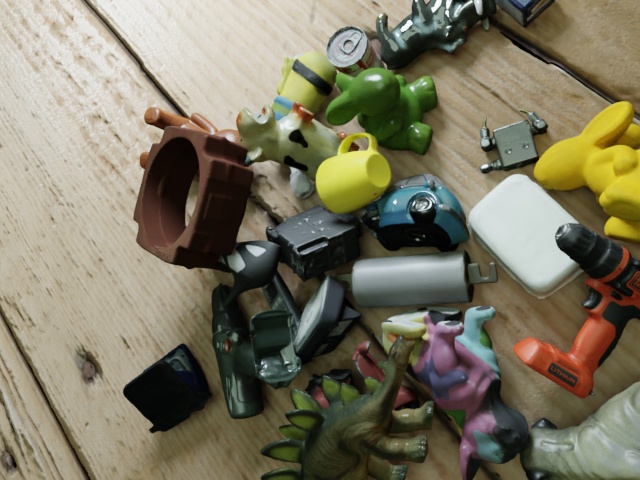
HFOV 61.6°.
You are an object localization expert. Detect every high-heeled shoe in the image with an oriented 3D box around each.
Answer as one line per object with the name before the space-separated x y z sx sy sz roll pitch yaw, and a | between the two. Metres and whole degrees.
high-heeled shoe | -0.134 0.003 0.883 0.145 0.086 0.249 -51 36 19

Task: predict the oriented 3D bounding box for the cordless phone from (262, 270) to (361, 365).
cordless phone | -0.033 0.088 0.850 0.184 0.089 0.146 57 137 26

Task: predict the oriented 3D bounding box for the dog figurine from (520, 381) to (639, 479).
dog figurine | 0.348 0.229 0.658 0.191 0.121 0.172 4 72 32

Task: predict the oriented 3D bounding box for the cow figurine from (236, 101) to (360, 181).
cow figurine | -0.047 -0.153 0.866 0.127 0.195 0.086 -58 27 13

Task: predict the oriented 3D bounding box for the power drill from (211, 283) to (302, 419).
power drill | -0.116 0.163 0.854 0.207 0.086 0.232 -26 70 50

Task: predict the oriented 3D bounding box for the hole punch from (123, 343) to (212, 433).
hole punch | -0.264 0.260 0.953 0.142 0.092 0.115 -36 99 12

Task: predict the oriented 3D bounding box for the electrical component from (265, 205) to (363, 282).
electrical component | -0.002 -0.003 0.843 0.115 0.134 0.058 34 141 49

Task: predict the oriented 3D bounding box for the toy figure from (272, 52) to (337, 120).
toy figure | -0.035 -0.234 0.924 0.089 0.082 0.180 27 90 24

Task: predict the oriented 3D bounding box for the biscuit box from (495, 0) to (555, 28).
biscuit box | 0.269 -0.420 0.828 0.063 0.059 0.203 -42 68 14

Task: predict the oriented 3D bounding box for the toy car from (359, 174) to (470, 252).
toy car | 0.146 -0.045 0.808 0.162 0.109 0.103 -4 55 39

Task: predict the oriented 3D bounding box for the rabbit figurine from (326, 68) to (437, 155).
rabbit figurine | 0.092 -0.215 0.813 0.159 0.170 0.121 15 88 24

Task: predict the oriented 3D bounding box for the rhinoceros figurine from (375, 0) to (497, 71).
rhinoceros figurine | 0.179 -0.339 0.848 0.190 0.073 0.112 -24 71 20

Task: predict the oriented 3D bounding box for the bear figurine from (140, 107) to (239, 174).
bear figurine | -0.213 -0.164 0.959 0.196 0.132 0.120 19 103 39

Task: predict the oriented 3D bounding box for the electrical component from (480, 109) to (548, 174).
electrical component | 0.281 -0.145 0.786 0.102 0.045 0.078 -10 76 23

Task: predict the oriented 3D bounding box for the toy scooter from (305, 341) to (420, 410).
toy scooter | 0.049 0.222 0.800 0.184 0.075 0.135 -17 97 20

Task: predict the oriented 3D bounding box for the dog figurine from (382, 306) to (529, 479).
dog figurine | 0.184 0.207 0.737 0.192 0.108 0.219 -9 91 47

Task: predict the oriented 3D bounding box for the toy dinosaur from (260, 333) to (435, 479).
toy dinosaur | 0.022 0.311 0.746 0.199 0.105 0.470 24 116 12

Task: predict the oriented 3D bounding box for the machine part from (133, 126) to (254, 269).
machine part | -0.199 -0.066 0.832 0.202 0.087 0.201 20 96 44

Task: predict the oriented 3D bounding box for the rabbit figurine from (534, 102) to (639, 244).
rabbit figurine | 0.372 -0.096 0.703 0.173 0.121 0.162 23 88 44

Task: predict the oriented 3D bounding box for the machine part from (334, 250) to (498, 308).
machine part | 0.137 0.060 0.799 0.243 0.079 0.079 -6 79 22
